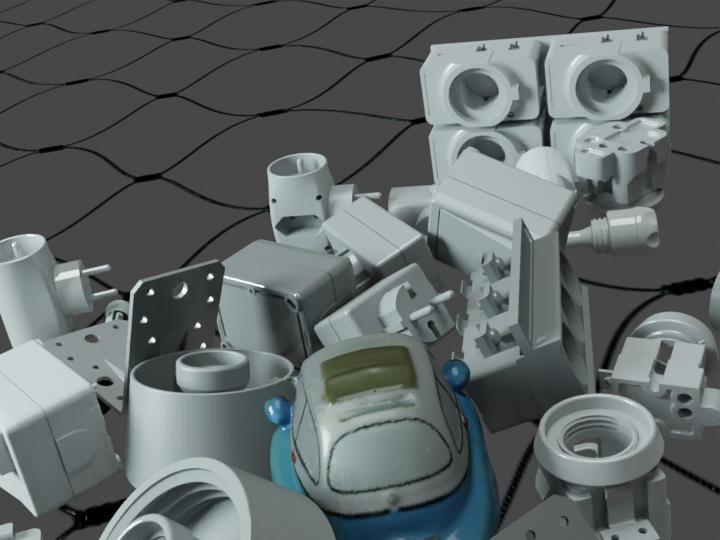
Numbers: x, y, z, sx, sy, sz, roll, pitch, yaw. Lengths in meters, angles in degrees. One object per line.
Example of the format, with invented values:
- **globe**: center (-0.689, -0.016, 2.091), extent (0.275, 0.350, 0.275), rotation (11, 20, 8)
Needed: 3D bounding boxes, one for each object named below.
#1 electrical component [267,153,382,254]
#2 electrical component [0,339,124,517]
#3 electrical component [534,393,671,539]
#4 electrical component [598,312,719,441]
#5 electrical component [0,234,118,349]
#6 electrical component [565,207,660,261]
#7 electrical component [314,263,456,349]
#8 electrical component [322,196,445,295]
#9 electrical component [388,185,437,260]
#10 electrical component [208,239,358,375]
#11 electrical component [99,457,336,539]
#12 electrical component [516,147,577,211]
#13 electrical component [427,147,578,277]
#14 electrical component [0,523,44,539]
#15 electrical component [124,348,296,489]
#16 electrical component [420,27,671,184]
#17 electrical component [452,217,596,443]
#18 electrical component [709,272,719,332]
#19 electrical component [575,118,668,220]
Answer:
- **electrical component**: center (-0.022, -0.043, 0.781), extent (0.079, 0.077, 0.043), rotation (-3, 28, 10)
- **electrical component**: center (-0.188, 0.086, 0.605), extent (0.061, 0.061, 0.096), rotation (-28, 32, -31)
- **electrical component**: center (0.111, 0.095, 0.495), extent (0.058, 0.057, 0.078), rotation (-13, 27, -5)
- **electrical component**: center (0.162, 0.055, 0.568), extent (0.066, 0.048, 0.055), rotation (5, 38, 26)
- **electrical component**: center (-0.206, 0.015, 0.731), extent (0.079, 0.077, 0.043), rotation (-13, 27, -5)
- **electrical component**: center (0.169, -0.023, 0.726), extent (0.061, 0.035, 0.035), rotation (-6, 27, 12)
- **electrical component**: center (0.025, 0.029, 0.626), extent (0.066, 0.047, 0.077), rotation (-33, 3, -38)
- **electrical component**: center (0.000, 0.000, 0.726), extent (0.076, 0.047, 0.083), rotation (-35, 34, -12)
- **electrical component**: center (0.059, -0.032, 0.771), extent (0.077, 0.043, 0.079), rotation (-3, 28, 14)
- **electrical component**: center (-0.050, 0.021, 0.685), extent (0.096, 0.061, 0.061), rotation (13, 35, 37)
- **electrical component**: center (-0.068, 0.127, 0.432), extent (0.108, 0.060, 0.108), rotation (-27, 43, 28)
- **electrical component**: center (0.137, -0.055, 0.788), extent (0.043, 0.043, 0.081), rotation (-5, 28, 8)
- **electrical component**: center (0.083, -0.029, 0.700), extent (0.096, 0.061, 0.061), rotation (25, 57, 17)
- **electrical component**: center (-0.190, 0.159, 0.464), extent (0.121, 0.063, 0.078), rotation (-14, 27, -7)
- **electrical component**: center (-0.082, 0.080, 0.597), extent (0.099, 0.064, 0.099), rotation (0, 11, 0)
- **electrical component**: center (0.148, -0.125, 0.850), extent (0.186, 0.105, 0.060), rotation (-1, 29, 17)
- **electrical component**: center (0.093, 0.035, 0.606), extent (0.063, 0.078, 0.121), rotation (-24, 22, 21)
- **electrical component**: center (0.244, 0.023, 0.602), extent (0.081, 0.043, 0.043), rotation (16, 37, 40)
- **electrical component**: center (0.192, -0.071, 0.785), extent (0.078, 0.057, 0.058), rotation (-28, 32, -31)
